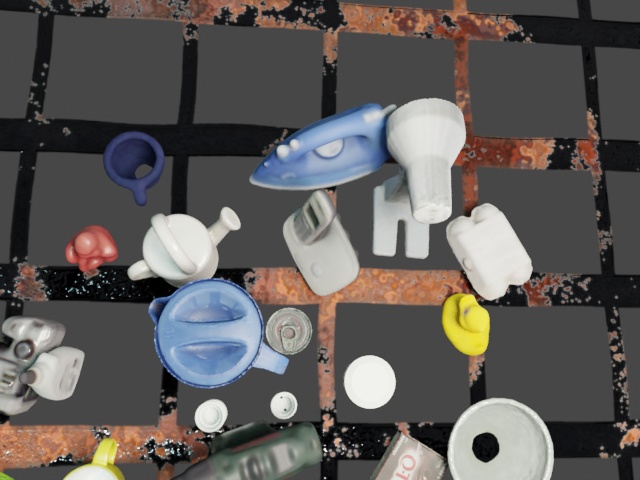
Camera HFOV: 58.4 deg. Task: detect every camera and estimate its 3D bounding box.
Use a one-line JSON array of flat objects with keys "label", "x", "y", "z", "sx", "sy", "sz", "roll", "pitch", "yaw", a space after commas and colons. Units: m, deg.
[{"label": "camera", "x": -0.474, "y": 0.170, "z": 0.843, "sx": 0.137, "sy": 0.100, "sz": 0.143, "roll": 20, "pitch": 78, "yaw": -1}]

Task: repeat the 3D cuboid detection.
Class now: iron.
[{"label": "iron", "x": 0.006, "y": -0.155, "z": 0.933, "sx": 0.258, "sy": 0.141, "sz": 0.118, "roll": -21, "pitch": 82, "yaw": -9}]

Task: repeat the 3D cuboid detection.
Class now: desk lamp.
[{"label": "desk lamp", "x": 0.154, "y": -0.088, "z": 0.898, "sx": 0.118, "sy": 0.213, "sz": 0.203, "roll": 3, "pitch": 79, "yaw": -5}]

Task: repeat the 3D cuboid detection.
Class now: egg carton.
[{"label": "egg carton", "x": 0.282, "y": 0.020, "z": 0.964, "sx": 0.107, "sy": 0.069, "sz": 0.150, "roll": -29, "pitch": 83, "yaw": -10}]

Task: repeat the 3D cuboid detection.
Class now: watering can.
[{"label": "watering can", "x": -0.204, "y": 0.007, "z": 0.853, "sx": 0.101, "sy": 0.194, "sz": 0.173, "roll": 38, "pitch": 78, "yaw": 3}]

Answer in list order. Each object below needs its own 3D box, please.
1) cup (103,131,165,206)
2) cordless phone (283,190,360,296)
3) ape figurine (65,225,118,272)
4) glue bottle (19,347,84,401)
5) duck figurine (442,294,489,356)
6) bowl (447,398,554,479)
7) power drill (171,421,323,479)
[{"label": "cup", "x": -0.286, "y": -0.104, "z": 0.917, "sx": 0.092, "sy": 0.095, "sz": 0.118, "roll": -12, "pitch": 80, "yaw": -8}, {"label": "cordless phone", "x": 0.008, "y": 0.003, "z": 0.880, "sx": 0.094, "sy": 0.185, "sz": 0.147, "roll": -29, "pitch": 83, "yaw": -10}, {"label": "ape figurine", "x": -0.357, "y": 0.010, "z": 0.890, "sx": 0.078, "sy": 0.092, "sz": 0.076, "roll": 15, "pitch": 78, "yaw": -2}, {"label": "glue bottle", "x": -0.385, "y": 0.190, "z": 0.811, "sx": 0.037, "sy": 0.173, "sz": 0.078, "roll": 15, "pitch": 78, "yaw": -2}, {"label": "duck figurine", "x": 0.246, "y": 0.135, "z": 0.930, "sx": 0.077, "sy": 0.086, "sz": 0.104, "roll": -15, "pitch": 81, "yaw": -8}, {"label": "bowl", "x": 0.272, "y": 0.332, "z": 0.900, "sx": 0.167, "sy": 0.074, "sz": 0.167, "roll": 1, "pitch": 79, "yaw": -5}, {"label": "power drill", "x": -0.112, "y": 0.313, "z": 0.797, "sx": 0.230, "sy": 0.208, "sz": 0.075, "roll": -19, "pitch": 81, "yaw": -9}]
